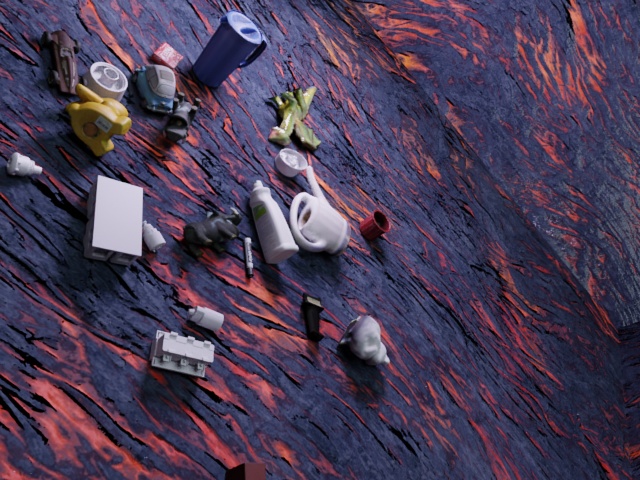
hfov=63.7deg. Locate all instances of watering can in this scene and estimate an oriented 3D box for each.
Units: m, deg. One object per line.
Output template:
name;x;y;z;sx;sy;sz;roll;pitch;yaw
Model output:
watering can;0.005;-0.084;1.672;0.222;0.102;0.356;36;41;-23

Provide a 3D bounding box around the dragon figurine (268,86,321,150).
dragon figurine;-0.071;-0.448;1.928;0.416;0.121;0.241;-34;105;-52

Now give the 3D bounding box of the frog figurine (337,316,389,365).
frog figurine;0.148;0.303;1.498;0.159;0.121;0.139;38;17;0
